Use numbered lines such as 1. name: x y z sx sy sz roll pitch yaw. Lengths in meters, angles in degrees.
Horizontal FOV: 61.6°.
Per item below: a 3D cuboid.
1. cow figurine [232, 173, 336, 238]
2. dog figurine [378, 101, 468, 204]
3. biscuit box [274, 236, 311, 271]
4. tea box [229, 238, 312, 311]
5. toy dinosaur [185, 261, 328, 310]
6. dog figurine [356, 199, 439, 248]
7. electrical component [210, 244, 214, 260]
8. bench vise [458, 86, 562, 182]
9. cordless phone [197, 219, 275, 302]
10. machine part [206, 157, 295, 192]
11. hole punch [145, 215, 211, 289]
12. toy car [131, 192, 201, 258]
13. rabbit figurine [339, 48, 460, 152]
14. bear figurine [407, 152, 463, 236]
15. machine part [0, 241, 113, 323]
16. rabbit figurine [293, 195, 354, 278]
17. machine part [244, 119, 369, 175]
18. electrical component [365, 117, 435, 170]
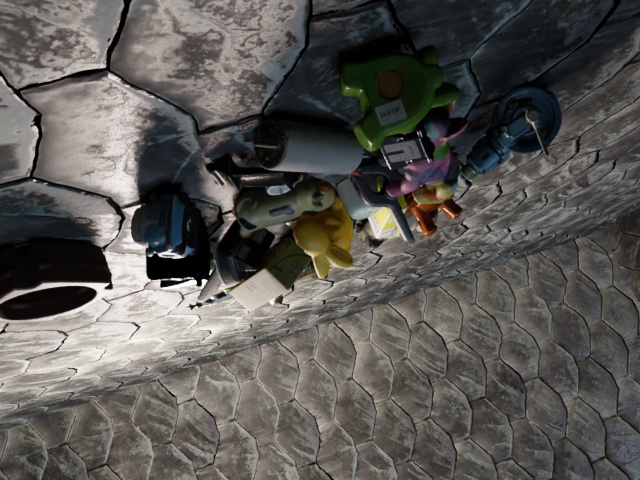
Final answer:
1. cow figurine: -0.065 -0.073 1.005 0.195 0.085 0.127 -13 167 -12
2. dog figurine: 0.208 -0.164 0.957 0.191 0.108 0.219 8 150 -21
3. biscuit box: -0.066 0.034 1.252 0.063 0.059 0.203 -26 -171 -2
4. tea box: -0.104 0.073 1.099 0.169 0.068 0.098 -31 -162 51
5. toy dinosaur: -0.127 0.094 1.447 0.471 0.105 0.198 -28 157 -3
6. dog figurine: 0.201 -0.049 1.396 0.172 0.121 0.190 -8 175 -25
7. electrical component: -0.257 0.030 1.097 0.045 0.102 0.078 -7 133 -35
8. bench vise: 0.344 -0.195 0.976 0.224 0.129 0.240 -31 179 12
9. cordless phone: -0.184 0.047 1.102 0.184 0.089 0.147 -47 -167 41
10. machine part: -0.110 -0.105 0.873 0.139 0.039 0.084 2 159 3
11. hole punch: -0.267 0.032 1.029 0.116 0.142 0.092 -4 160 -5
12. toy car: -0.267 -0.024 0.917 0.103 0.109 0.161 4 174 0
13. rabbit figurine: 0.107 -0.209 0.765 0.159 0.121 0.170 -29 -179 6
14. bear figurine: 0.270 -0.105 1.215 0.120 0.132 0.196 -33 172 -13
15. machine part: -0.501 0.077 0.970 0.201 0.087 0.201 -28 164 26
16. rabbit figurine: -0.002 -0.003 1.130 0.122 0.162 0.173 -21 176 21
17. machine part: -0.015 -0.143 0.839 0.243 0.079 0.079 -5 158 -45
18. electrical component: 0.120 -0.157 0.870 0.119 0.048 0.074 -3 138 25
